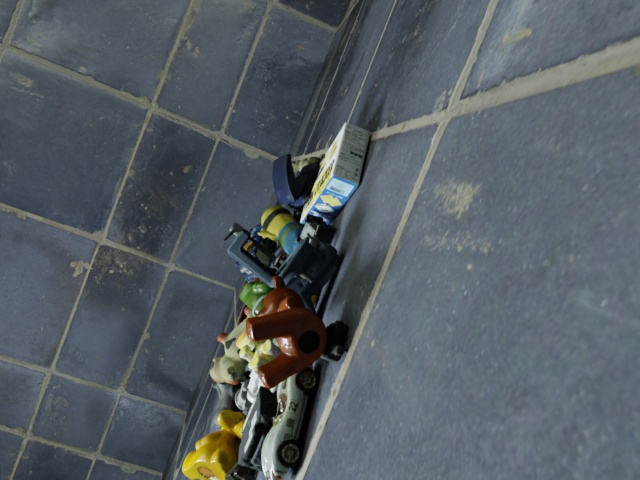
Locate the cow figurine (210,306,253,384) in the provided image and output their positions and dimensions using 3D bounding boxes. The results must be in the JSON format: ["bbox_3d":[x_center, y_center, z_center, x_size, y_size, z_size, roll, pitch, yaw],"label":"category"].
[{"bbox_3d":[-0.192,0.272,1.323,0.195,0.085,0.127,-46,52,-7],"label":"cow figurine"}]

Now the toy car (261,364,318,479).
[{"bbox_3d":[-0.052,0.286,0.870,0.073,0.056,0.202,129,160,-57],"label":"toy car"}]

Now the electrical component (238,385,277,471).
[{"bbox_3d":[-0.107,0.357,1.003,0.134,0.058,0.114,-113,43,-74],"label":"electrical component"}]

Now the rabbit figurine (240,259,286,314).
[{"bbox_3d":[-0.096,0.108,1.280,0.170,0.121,0.159,-55,12,-6],"label":"rabbit figurine"}]

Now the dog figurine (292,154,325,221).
[{"bbox_3d":[-0.010,-0.130,1.395,0.172,0.121,0.191,-69,24,16],"label":"dog figurine"}]

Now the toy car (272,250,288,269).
[{"bbox_3d":[-0.082,0.040,1.484,0.089,0.053,0.202,-50,9,-13],"label":"toy car"}]

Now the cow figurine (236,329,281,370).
[{"bbox_3d":[-0.113,0.236,1.114,0.068,0.098,0.167,-53,24,-8],"label":"cow figurine"}]

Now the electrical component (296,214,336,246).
[{"bbox_3d":[-0.002,-0.004,1.177,0.119,0.047,0.074,38,110,57],"label":"electrical component"}]

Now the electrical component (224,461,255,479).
[{"bbox_3d":[-0.157,0.470,1.077,0.078,0.045,0.102,-41,-8,-41],"label":"electrical component"}]

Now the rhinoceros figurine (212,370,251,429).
[{"bbox_3d":[-0.222,0.385,1.361,0.073,0.112,0.190,123,156,-54],"label":"rhinoceros figurine"}]

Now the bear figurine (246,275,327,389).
[{"bbox_3d":[-0.070,0.137,0.880,0.196,0.132,0.120,26,131,63],"label":"bear figurine"}]

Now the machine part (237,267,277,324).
[{"bbox_3d":[-0.160,0.184,1.507,0.201,0.087,0.201,140,150,-71],"label":"machine part"}]

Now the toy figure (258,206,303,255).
[{"bbox_3d":[-0.075,-0.019,1.314,0.180,0.082,0.089,34,96,44],"label":"toy figure"}]

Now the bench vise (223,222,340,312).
[{"bbox_3d":[-0.088,0.066,1.029,0.223,0.240,0.129,-50,6,11],"label":"bench vise"}]

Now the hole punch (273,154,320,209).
[{"bbox_3d":[-0.070,-0.142,1.293,0.142,0.092,0.115,-3,70,65],"label":"hole punch"}]

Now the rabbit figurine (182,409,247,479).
[{"bbox_3d":[-0.212,0.447,1.202,0.173,0.122,0.162,-51,-17,-57],"label":"rabbit figurine"}]

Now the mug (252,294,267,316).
[{"bbox_3d":[-0.086,0.154,1.175,0.107,0.109,0.081,-57,9,-4],"label":"mug"}]

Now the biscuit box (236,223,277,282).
[{"bbox_3d":[-0.155,0.024,1.361,0.063,0.059,0.203,-29,21,17],"label":"biscuit box"}]

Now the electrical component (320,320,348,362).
[{"bbox_3d":[0.023,0.158,0.843,0.094,0.021,0.063,146,144,-72],"label":"electrical component"}]
